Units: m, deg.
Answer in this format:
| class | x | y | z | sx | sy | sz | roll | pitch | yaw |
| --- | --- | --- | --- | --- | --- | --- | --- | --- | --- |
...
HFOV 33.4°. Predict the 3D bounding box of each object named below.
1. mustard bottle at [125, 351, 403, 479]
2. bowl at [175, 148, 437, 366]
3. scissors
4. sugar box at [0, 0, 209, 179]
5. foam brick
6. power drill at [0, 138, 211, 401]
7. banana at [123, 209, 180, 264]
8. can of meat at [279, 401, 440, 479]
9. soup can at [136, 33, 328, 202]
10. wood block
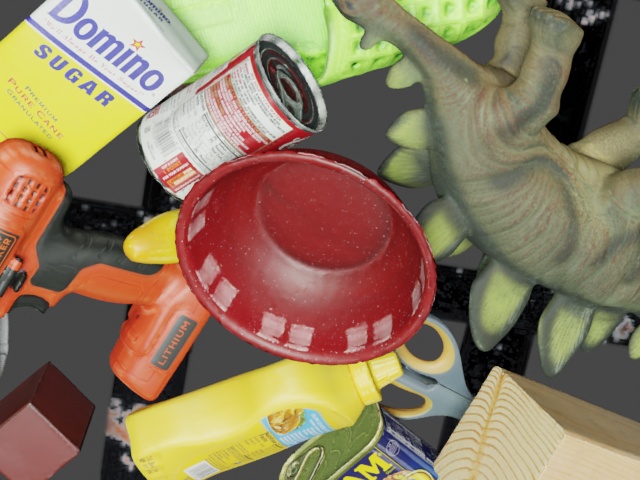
| class | x | y | z | sx | sy | sz | roll | pitch | yaw |
| --- | --- | --- | --- | --- | --- | --- | --- | --- | --- |
| mustard bottle | -0.033 | 0.120 | 0.755 | 0.191 | 0.058 | 0.096 | -21 | 151 | 6 |
| bowl | -0.004 | 0.001 | 0.654 | 0.162 | 0.055 | 0.162 | 9 | 129 | 11 |
| scissors | 0.120 | 0.113 | 0.804 | 0.201 | 0.016 | 0.096 | 15 | 108 | -8 |
| sugar box | -0.168 | -0.097 | 0.688 | 0.176 | 0.048 | 0.093 | -35 | 106 | 24 |
| foam brick | -0.200 | 0.132 | 0.758 | 0.053 | 0.078 | 0.051 | -39 | 104 | 8 |
| power drill | -0.174 | 0.045 | 0.703 | 0.187 | 0.057 | 0.184 | 27 | 102 | -39 |
| banana | -0.046 | 0.014 | 0.723 | 0.037 | 0.069 | 0.197 | -16 | 147 | 40 |
| can of meat | 0.034 | 0.177 | 0.791 | 0.102 | 0.057 | 0.084 | -43 | 114 | 15 |
| soup can | -0.056 | -0.074 | 0.666 | 0.102 | 0.068 | 0.068 | -29 | 107 | 25 |
| wood block | 0.196 | 0.175 | 0.756 | 0.205 | 0.090 | 0.091 | 23 | 103 | -30 |
